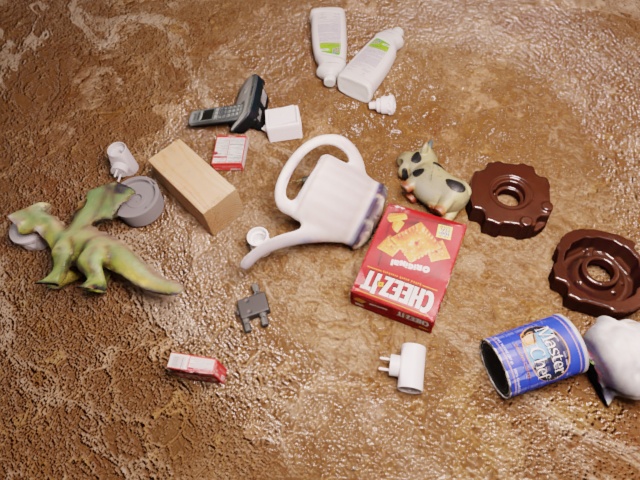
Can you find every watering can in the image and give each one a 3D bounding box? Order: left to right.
[{"bbox_3d":[0.003,-0.052,1.035,0.224,0.102,0.352,28,71,-1],"label":"watering can"}]

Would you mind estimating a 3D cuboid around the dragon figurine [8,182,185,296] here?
[{"bbox_3d":[-0.445,-0.011,1.044,0.410,0.120,0.246,2,71,8],"label":"dragon figurine"}]

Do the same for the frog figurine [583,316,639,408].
[{"bbox_3d":[0.518,0.184,0.852,0.159,0.120,0.140,-25,40,4],"label":"frog figurine"}]
